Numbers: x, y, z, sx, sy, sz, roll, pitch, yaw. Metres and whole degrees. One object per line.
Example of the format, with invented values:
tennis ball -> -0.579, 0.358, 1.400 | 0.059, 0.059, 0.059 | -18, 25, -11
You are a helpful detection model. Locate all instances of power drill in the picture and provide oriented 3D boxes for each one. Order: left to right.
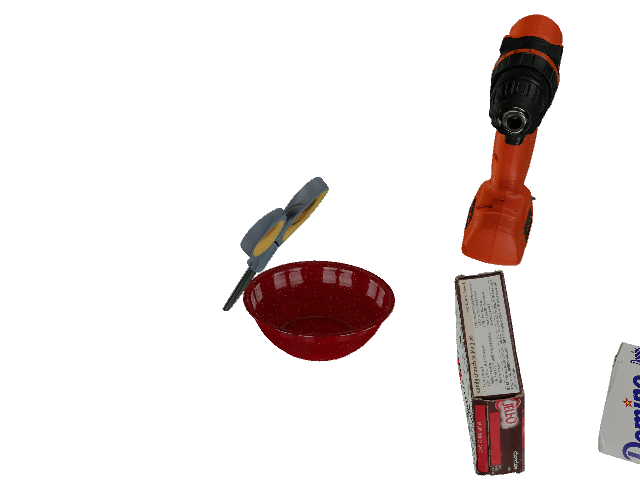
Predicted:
power drill -> 0.160, -0.075, 0.885 | 0.057, 0.188, 0.184 | 14, 34, 11

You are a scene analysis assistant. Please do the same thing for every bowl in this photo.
bowl -> -0.002, 0.082, 1.144 | 0.162, 0.055, 0.162 | 1, 27, -1

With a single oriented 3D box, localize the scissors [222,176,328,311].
scissors -> -0.060, 0.019, 0.920 | 0.202, 0.016, 0.096 | -49, -12, 36

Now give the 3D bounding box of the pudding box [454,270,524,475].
pudding box -> 0.118, 0.092, 0.742 | 0.039, 0.090, 0.113 | -6, 44, 3

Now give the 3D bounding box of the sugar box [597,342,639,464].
sugar box -> 0.323, 0.153, 0.873 | 0.176, 0.093, 0.048 | 12, 24, 20
